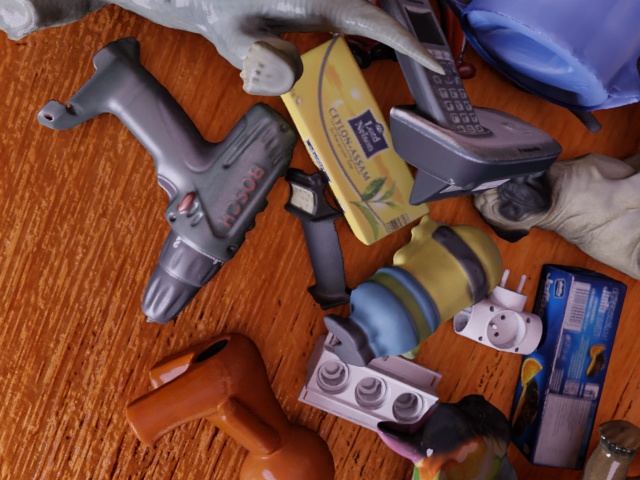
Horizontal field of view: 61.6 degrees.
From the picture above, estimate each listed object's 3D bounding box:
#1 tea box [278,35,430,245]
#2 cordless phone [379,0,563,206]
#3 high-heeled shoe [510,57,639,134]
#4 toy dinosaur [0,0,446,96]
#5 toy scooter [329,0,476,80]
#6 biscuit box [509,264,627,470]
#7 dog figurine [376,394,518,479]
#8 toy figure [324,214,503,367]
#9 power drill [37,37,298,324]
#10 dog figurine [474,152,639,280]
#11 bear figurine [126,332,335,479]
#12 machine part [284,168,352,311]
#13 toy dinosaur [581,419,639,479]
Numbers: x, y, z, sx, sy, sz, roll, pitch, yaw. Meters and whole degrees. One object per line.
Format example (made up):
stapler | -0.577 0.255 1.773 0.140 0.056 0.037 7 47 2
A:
tea box | 0.025 -0.087 0.496 0.068 0.098 0.169 -28 97 0
cordless phone | 0.113 -0.129 0.451 0.146 0.089 0.184 -12 82 -39
high-heeled shoe | 0.295 -0.202 0.483 0.249 0.086 0.145 -31 71 15
toy dinosaur | -0.103 -0.214 0.423 0.405 0.192 0.131 19 132 -8
toy scooter | 0.085 -0.207 0.497 0.184 0.075 0.135 -15 100 -6
biscuit box | 0.252 0.128 0.558 0.059 0.063 0.202 9 97 -4
dog figurine | 0.114 0.236 0.493 0.191 0.109 0.219 -50 134 1
toy figure | 0.093 0.053 0.507 0.180 0.082 0.089 -35 55 -24
power drill | -0.149 -0.063 0.496 0.207 0.086 0.232 43 92 -4
dog figurine | 0.260 -0.012 0.530 0.191 0.121 0.172 -16 90 10
bear figurine | -0.072 0.191 0.520 0.132 0.120 0.195 -26 104 4
machine part | -0.001 -0.002 0.522 0.039 0.084 0.138 -22 109 -24
toy dinosaur | 0.272 0.269 0.492 0.471 0.105 0.198 -9 123 -24
